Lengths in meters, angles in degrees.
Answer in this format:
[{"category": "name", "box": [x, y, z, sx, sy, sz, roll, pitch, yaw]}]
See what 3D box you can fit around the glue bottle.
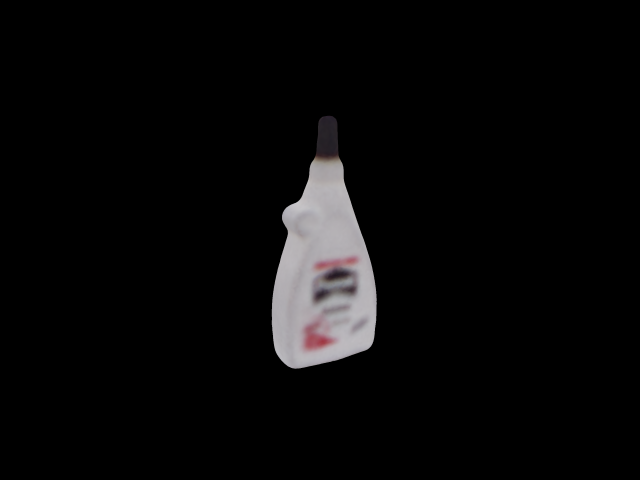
[{"category": "glue bottle", "box": [0.004, 0.001, 0.400, 0.078, 0.173, 0.037, -11, 21, -30]}]
